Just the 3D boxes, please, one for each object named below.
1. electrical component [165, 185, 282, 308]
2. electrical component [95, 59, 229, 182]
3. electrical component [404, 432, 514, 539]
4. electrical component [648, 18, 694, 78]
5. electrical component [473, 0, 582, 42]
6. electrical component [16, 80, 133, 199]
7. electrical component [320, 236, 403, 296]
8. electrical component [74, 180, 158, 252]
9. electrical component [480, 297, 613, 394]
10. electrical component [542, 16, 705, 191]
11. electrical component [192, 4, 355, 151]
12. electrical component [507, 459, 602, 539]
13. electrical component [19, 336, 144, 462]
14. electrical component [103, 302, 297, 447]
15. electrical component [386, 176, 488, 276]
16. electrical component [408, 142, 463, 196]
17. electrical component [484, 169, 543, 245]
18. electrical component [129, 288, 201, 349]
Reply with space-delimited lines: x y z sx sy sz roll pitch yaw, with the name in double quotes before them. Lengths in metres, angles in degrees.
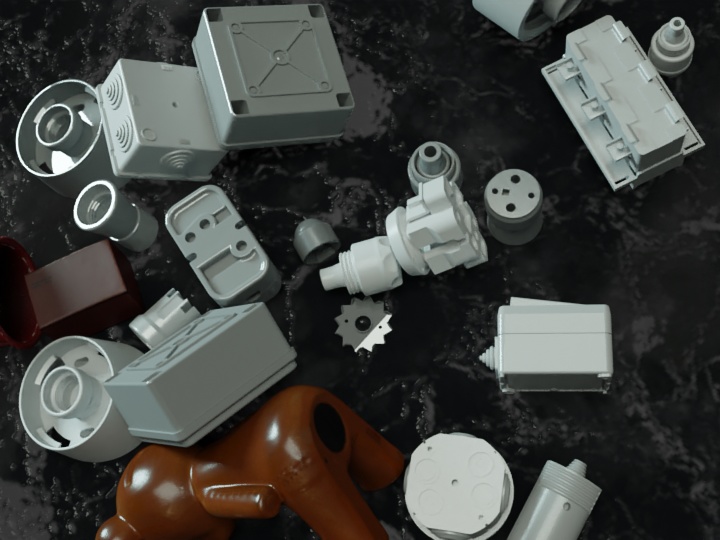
"electrical component" -0.108 -0.013 0.864 0.054 0.059 0.095 -34 69 -3
"electrical component" -0.162 -0.124 0.892 0.100 0.048 0.099 -1 64 -37
"electrical component" 0.071 0.158 0.780 0.080 0.051 0.080 -3 71 8
"electrical component" 0.250 -0.181 0.861 0.035 0.061 0.035 -3 71 8
"electrical component" 0.151 -0.236 0.875 0.108 0.108 0.060 -43 76 -7
"electrical component" -0.244 -0.113 0.931 0.099 0.064 0.099 -7 70 21
"electrical component" 0.000 0.000 0.850 0.062 0.043 0.043 -16 70 6
"electrical component" -0.197 -0.041 0.885 0.044 0.065 0.044 -11 65 25
"electrical component" 0.137 0.056 0.798 0.096 0.061 0.061 -1 71 9
"electrical component" 0.208 -0.135 0.851 0.079 0.063 0.121 -26 69 0
"electrical component" -0.072 -0.160 0.889 0.109 0.056 0.108 -8 68 -23
"electrical component" 0.140 0.173 0.768 0.043 0.043 0.081 27 77 17
"electrical component" -0.216 0.101 0.853 0.099 0.064 0.099 -7 72 22
"electrical component" -0.118 0.076 0.791 0.109 0.109 0.056 -35 102 -28
"electrical component" 0.057 -0.030 0.839 0.057 0.078 0.058 -22 35 20
"electrical component" 0.059 -0.081 0.858 0.043 0.062 0.043 -3 71 9
"electrical component" 0.120 -0.049 0.841 0.045 0.055 0.045 -3 71 9
"electrical component" -0.155 0.042 0.864 0.040 0.040 0.046 40 75 19
